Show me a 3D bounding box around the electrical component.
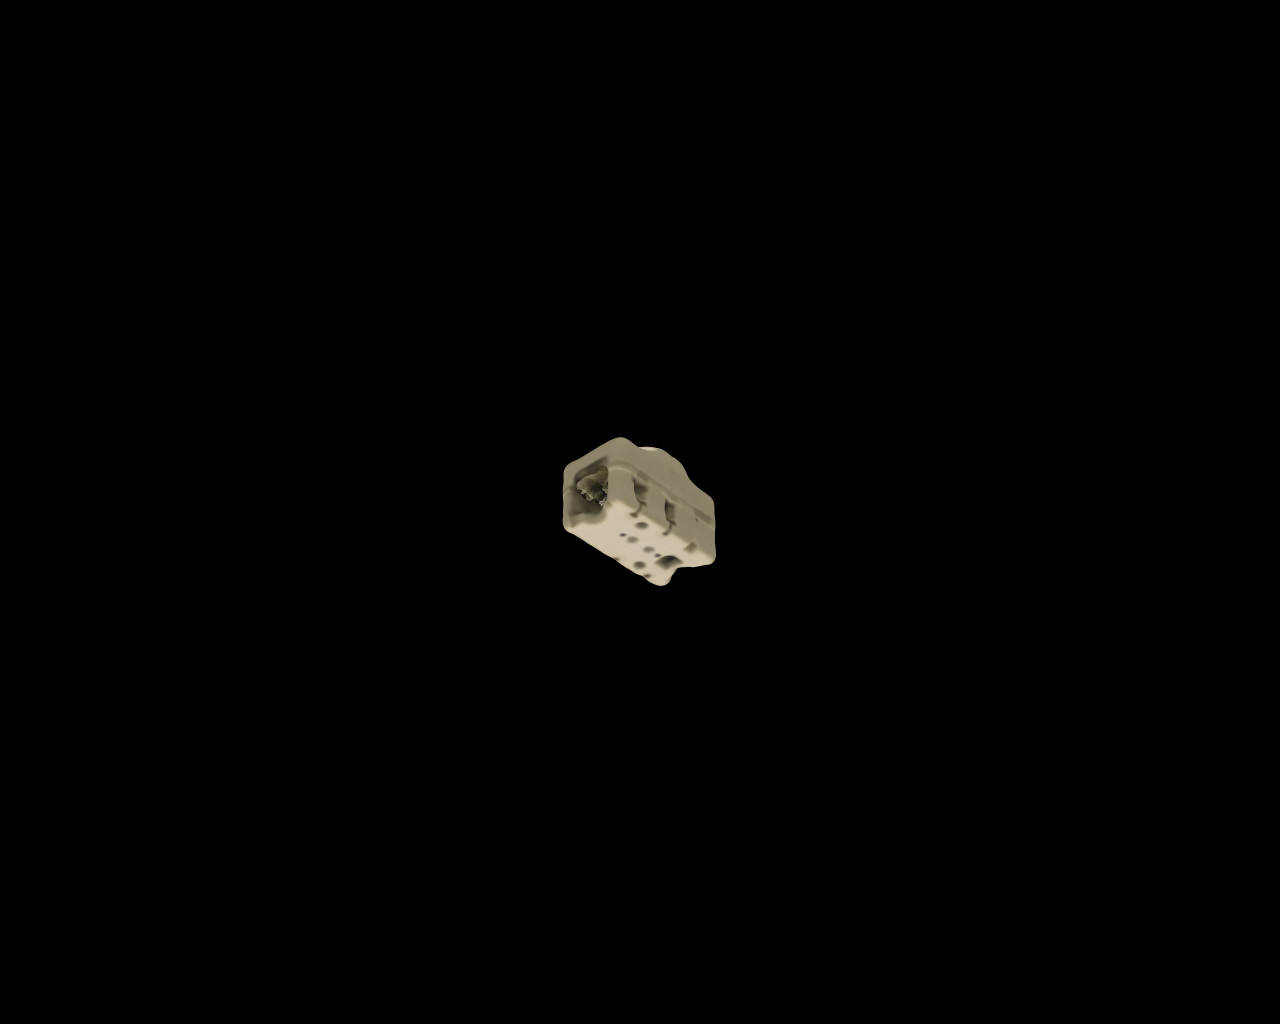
[{"bbox_3d":[0.001,-0.003,0.650,0.050,0.056,0.089,-27,-44,33],"label":"electrical component"}]
